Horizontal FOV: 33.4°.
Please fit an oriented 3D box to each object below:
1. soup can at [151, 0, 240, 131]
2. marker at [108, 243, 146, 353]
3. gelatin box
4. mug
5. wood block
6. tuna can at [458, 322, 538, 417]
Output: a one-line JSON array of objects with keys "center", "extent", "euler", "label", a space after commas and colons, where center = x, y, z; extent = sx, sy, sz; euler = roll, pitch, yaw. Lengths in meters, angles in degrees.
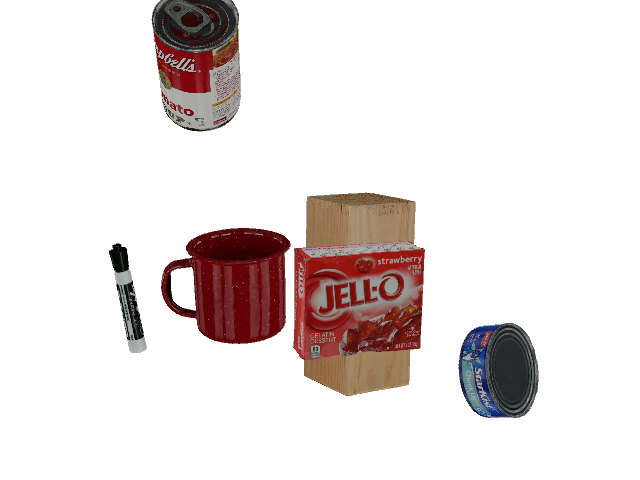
[{"center": [-0.099, -0.146, 0.870], "extent": [0.068, 0.068, 0.102], "euler": [0, -32, -3], "label": "soup can"}, {"center": [-0.205, 0.061, 1.135], "extent": [0.020, 0.121, 0.020], "euler": [-8, 18, 2], "label": "marker"}, {"center": [0.026, 0.041, 0.736], "extent": [0.089, 0.073, 0.030], "euler": [-4, 15, -18], "label": "gelatin box"}, {"center": [-0.085, 0.042, 0.961], "extent": [0.117, 0.081, 0.093], "euler": [-3, 19, -7], "label": "mug"}, {"center": [0.041, 0.055, 1.183], "extent": [0.090, 0.206, 0.091], "euler": [-5, 12, -33], "label": "wood block"}, {"center": [0.162, 0.119, 0.974], "extent": [0.034, 0.086, 0.085], "euler": [-10, -6, 41], "label": "tuna can"}]
